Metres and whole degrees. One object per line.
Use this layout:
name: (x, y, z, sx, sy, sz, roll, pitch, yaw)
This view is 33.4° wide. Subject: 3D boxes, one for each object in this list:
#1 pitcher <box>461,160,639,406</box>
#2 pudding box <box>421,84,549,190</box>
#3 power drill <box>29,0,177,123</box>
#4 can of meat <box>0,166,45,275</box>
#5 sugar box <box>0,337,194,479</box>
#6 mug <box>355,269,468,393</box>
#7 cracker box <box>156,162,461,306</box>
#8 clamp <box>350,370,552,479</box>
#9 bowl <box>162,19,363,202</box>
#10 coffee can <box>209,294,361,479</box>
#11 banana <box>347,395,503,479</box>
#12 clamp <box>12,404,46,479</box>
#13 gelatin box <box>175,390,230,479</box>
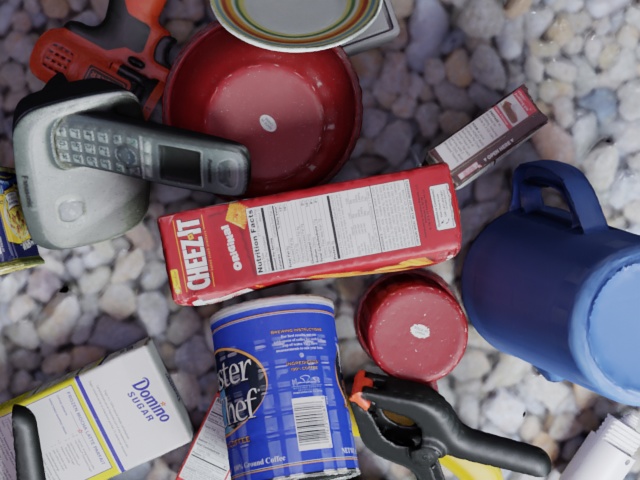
pitcher: (0.195, 0.035, 0.795, 0.149, 0.243, 0.145, 36, 89, -8)
pudding box: (0.129, -0.077, 0.853, 0.090, 0.113, 0.039, -36, 89, 1)
power drill: (-0.120, -0.173, 0.874, 0.184, 0.057, 0.187, 28, 92, -7)
can of meat: (-0.268, -0.013, 0.862, 0.057, 0.102, 0.084, -14, 91, 0)
sugar box: (-0.204, 0.160, 0.899, 0.176, 0.048, 0.093, -24, 97, 0)
mug: (0.079, 0.084, 0.878, 0.093, 0.081, 0.117, -11, 93, 0)
cracker box: (-0.005, 0.001, 0.830, 0.213, 0.164, 0.072, -11, 86, 0)
clamp: (0.085, 0.170, 0.860, 0.171, 0.039, 0.120, 33, 118, -9)
bowl: (-0.044, -0.096, 0.832, 0.162, 0.055, 0.162, -1, 108, -4)
coffee can: (-0.029, 0.124, 0.849, 0.103, 0.103, 0.140, -9, 74, 0)
banana: (0.082, 0.174, 0.906, 0.198, 0.037, 0.069, 31, 92, -2)
clamp: (-0.235, 0.240, 0.870, 0.165, 0.036, 0.210, -43, 108, 10)
gelatin box: (-0.072, 0.181, 0.909, 0.073, 0.030, 0.089, 25, 90, -1)
